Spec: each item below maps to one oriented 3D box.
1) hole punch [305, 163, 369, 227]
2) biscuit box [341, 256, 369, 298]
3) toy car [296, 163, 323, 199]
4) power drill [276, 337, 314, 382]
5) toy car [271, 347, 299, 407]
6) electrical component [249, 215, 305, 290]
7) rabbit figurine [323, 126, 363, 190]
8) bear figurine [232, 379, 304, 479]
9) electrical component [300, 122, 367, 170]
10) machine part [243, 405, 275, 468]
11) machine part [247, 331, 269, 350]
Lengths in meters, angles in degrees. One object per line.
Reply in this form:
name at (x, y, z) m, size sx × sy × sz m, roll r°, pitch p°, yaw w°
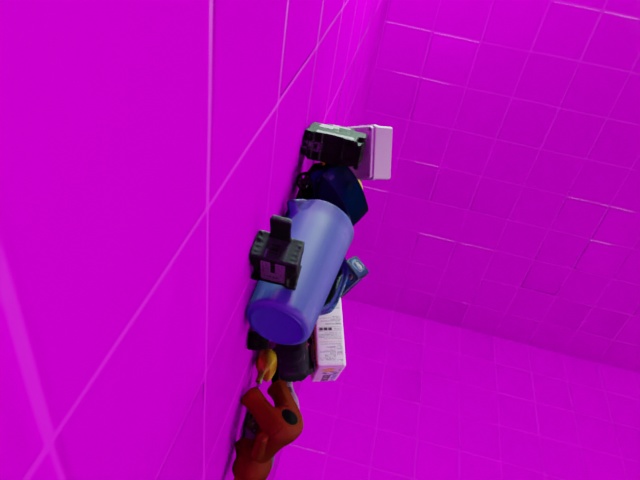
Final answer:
hole punch at (0.035, -0.084, 1.020) m, size 0.142 × 0.092 × 0.115 m, roll -41°, pitch 131°, yaw -55°
biscuit box at (0.041, 0.126, 1.430) m, size 0.202 × 0.059 × 0.063 m, roll -47°, pitch 163°, yaw 33°
toy car at (-0.028, -0.057, 1.078) m, size 0.089 × 0.053 × 0.202 m, roll -26°, pitch 128°, yaw -62°
power drill at (-0.053, 0.190, 1.112) m, size 0.207 × 0.086 × 0.232 m, roll 97°, pitch -11°, yaw -57°
toy car at (-0.083, 0.337, 1.223) m, size 0.073 × 0.056 × 0.202 m, roll 121°, pitch -35°, yaw -49°
electrical component at (-0.060, 0.019, 0.773) m, size 0.119 × 0.075 × 0.048 m, roll 105°, pitch 1°, yaw -57°
rabbit figurine at (0.046, -0.161, 1.228) m, size 0.162 × 0.122 × 0.173 m, roll -19°, pitch -97°, yaw 60°
bear figurine at (-0.120, 0.386, 1.047) m, size 0.120 × 0.132 × 0.195 m, roll 0°, pitch 133°, yaw -54°
electrical component at (0.030, -0.184, 1.035) m, size 0.134 × 0.115 × 0.058 m, roll -61°, pitch 166°, yaw -69°
machine part at (-0.132, 0.443, 1.179) m, size 0.079 × 0.079 × 0.243 m, roll -71°, pitch 174°, yaw -53°
machine part at (-0.098, 0.155, 0.968) m, size 0.139 × 0.039 × 0.084 m, roll -66°, pitch 174°, yaw -76°
